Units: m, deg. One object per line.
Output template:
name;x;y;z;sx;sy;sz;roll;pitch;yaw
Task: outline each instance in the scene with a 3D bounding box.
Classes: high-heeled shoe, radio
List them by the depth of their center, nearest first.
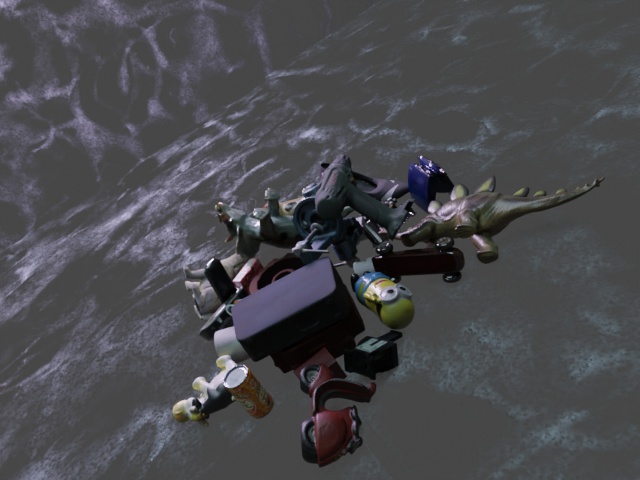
radio;-0.059;0.136;1.063;0.230;0.073;0.131;-29;31;5
high-heeled shoe;0.117;-0.166;1.446;0.249;0.145;0.086;-9;38;35

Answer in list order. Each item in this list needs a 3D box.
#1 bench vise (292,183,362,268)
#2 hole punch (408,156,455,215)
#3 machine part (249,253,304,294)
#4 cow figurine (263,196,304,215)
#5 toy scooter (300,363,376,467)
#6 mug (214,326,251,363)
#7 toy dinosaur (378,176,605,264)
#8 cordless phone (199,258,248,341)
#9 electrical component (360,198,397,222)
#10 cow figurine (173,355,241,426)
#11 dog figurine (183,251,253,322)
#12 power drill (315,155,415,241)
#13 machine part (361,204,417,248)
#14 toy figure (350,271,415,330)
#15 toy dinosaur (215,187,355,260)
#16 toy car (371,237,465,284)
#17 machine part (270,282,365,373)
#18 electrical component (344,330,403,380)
bench vise;0.007;-0.006;1.206;0.129;0.223;0.240;-8;22;27
hole punch;0.264;-0.134;1.313;0.092;0.115;0.142;-38;30;4
machine part;-0.082;0.104;1.310;0.179;0.056;0.179;-21;32;13
cow figurine;-0.074;-0.077;1.497;0.195;0.127;0.085;-23;28;8
toy scooter;0.033;0.292;0.918;0.135;0.075;0.184;-2;46;0
mug;-0.170;0.223;1.200;0.107;0.080;0.110;-16;18;4
toy dinosaur;0.335;-0.051;1.132;0.472;0.105;0.198;-6;38;36
cordless phone;-0.242;0.143;1.257;0.089;0.184;0.146;18;54;36
electrical component;0.153;-0.074;1.377;0.102;0.045;0.078;-25;33;9
cow figurine;-0.217;0.322;1.100;0.167;0.068;0.098;-42;39;-18
dog figurine;-0.242;0.118;1.405;0.190;0.121;0.172;-17;69;-21
power drill;0.097;-0.097;1.161;0.086;0.207;0.232;-60;-3;37
machine part;0.168;-0.041;1.307;0.139;0.039;0.084;-31;56;-11
toy figure;0.128;0.117;1.091;0.082;0.089;0.180;-34;23;-15
toy dinosaur;-0.070;-0.033;1.405;0.405;0.192;0.131;3;50;-11
toy car;0.203;0.044;1.120;0.202;0.089;0.053;-6;23;36
machine part;-0.021;0.170;1.133;0.201;0.087;0.202;-29;29;3
electrical component;0.107;0.208;0.996;0.075;0.047;0.119;5;15;41
